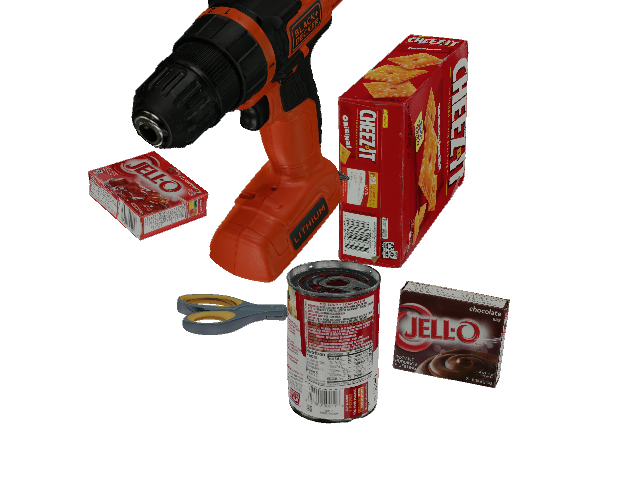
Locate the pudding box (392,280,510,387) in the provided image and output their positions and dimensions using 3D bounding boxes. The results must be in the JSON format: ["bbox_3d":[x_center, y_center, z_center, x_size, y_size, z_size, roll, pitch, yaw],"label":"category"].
[{"bbox_3d":[0.136,0.097,1.114,0.113,0.090,0.039,9,20,13],"label":"pudding box"}]

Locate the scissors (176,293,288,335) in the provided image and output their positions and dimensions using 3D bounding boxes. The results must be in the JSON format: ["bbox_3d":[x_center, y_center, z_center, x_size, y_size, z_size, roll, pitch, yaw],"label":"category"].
[{"bbox_3d":[-0.056,0.081,1.111,0.202,0.016,0.096,6,19,9],"label":"scissors"}]

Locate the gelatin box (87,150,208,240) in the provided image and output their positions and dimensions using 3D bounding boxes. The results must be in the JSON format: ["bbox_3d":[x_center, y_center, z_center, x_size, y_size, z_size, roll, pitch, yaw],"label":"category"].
[{"bbox_3d":[-0.157,-0.043,0.969,0.073,0.030,0.089,-22,45,-35],"label":"gelatin box"}]

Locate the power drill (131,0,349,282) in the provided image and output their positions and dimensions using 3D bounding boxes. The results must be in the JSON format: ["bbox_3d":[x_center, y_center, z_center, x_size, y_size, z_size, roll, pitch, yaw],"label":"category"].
[{"bbox_3d":[-0.038,-0.064,0.638,0.057,0.188,0.184,24,51,22],"label":"power drill"}]

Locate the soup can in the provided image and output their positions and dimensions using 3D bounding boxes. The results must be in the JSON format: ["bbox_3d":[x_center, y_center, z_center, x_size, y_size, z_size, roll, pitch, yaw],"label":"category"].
[{"bbox_3d":[0.010,0.073,0.778,0.068,0.102,0.068,0,19,0],"label":"soup can"}]

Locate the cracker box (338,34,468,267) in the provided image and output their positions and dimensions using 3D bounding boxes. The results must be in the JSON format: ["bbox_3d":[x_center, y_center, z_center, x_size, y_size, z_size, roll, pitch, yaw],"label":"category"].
[{"bbox_3d":[0.085,-0.092,1.038,0.072,0.164,0.213,10,28,21],"label":"cracker box"}]
